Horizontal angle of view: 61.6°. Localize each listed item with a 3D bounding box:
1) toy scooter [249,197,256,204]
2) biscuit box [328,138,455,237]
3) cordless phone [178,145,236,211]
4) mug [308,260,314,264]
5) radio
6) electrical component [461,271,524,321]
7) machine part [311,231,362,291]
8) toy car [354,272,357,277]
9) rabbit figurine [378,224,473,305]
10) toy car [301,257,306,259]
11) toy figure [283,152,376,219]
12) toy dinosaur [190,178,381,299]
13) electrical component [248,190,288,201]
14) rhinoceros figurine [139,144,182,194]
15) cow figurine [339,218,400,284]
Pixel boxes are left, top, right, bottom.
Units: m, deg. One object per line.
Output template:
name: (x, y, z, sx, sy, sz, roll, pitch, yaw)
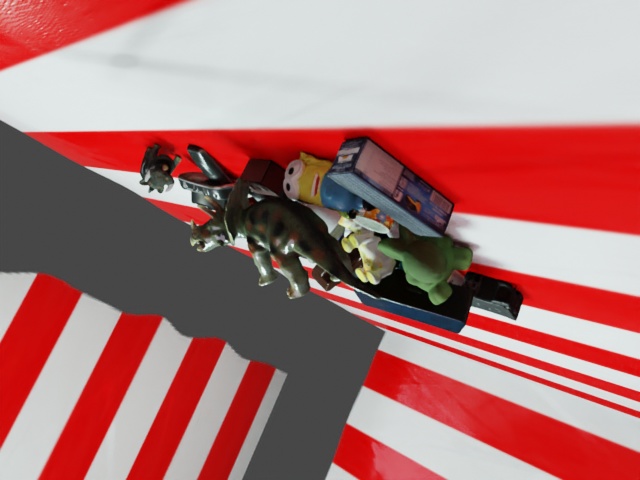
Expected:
toy scooter: (-0.131, -0.068, 1.286, 0.135, 0.075, 0.184, -2, 178, 4)
biscuit box: (0.110, -0.072, 0.791, 0.202, 0.059, 0.063, 31, 165, -31)
cordless phone: (-0.274, -0.155, 1.223, 0.147, 0.089, 0.184, 19, 157, 30)
mug: (-0.003, -0.004, 1.266, 0.081, 0.109, 0.107, 29, 159, 24)
radio: (0.193, 0.119, 1.110, 0.230, 0.073, 0.131, 16, 164, 17)
electrical component: (0.381, 0.126, 1.182, 0.115, 0.058, 0.134, 19, 168, 35)
machine part: (0.058, 0.040, 1.155, 0.056, 0.179, 0.179, 49, 174, 11)
toy car: (0.129, 0.050, 1.280, 0.162, 0.109, 0.103, 7, -174, 24)
rabbit figurine: (0.192, 0.027, 0.962, 0.159, 0.121, 0.170, 43, -172, 12)
toy car: (-0.025, 0.028, 1.480, 0.089, 0.053, 0.202, 22, -172, 33)
toy figure: (0.019, -0.084, 0.882, 0.180, 0.082, 0.089, 14, 163, 33)
toy dinosaur: (-0.065, -0.011, 0.934, 0.405, 0.131, 0.192, 5, 129, 45)
electrical component: (-0.091, -0.091, 1.160, 0.119, 0.047, 0.074, 19, 168, 24)
rhinoceros figurine: (-0.390, -0.165, 1.281, 0.073, 0.112, 0.190, 33, 174, -29)
cow figurine: (0.095, -0.007, 1.041, 0.167, 0.098, 0.068, 65, 158, -7)
